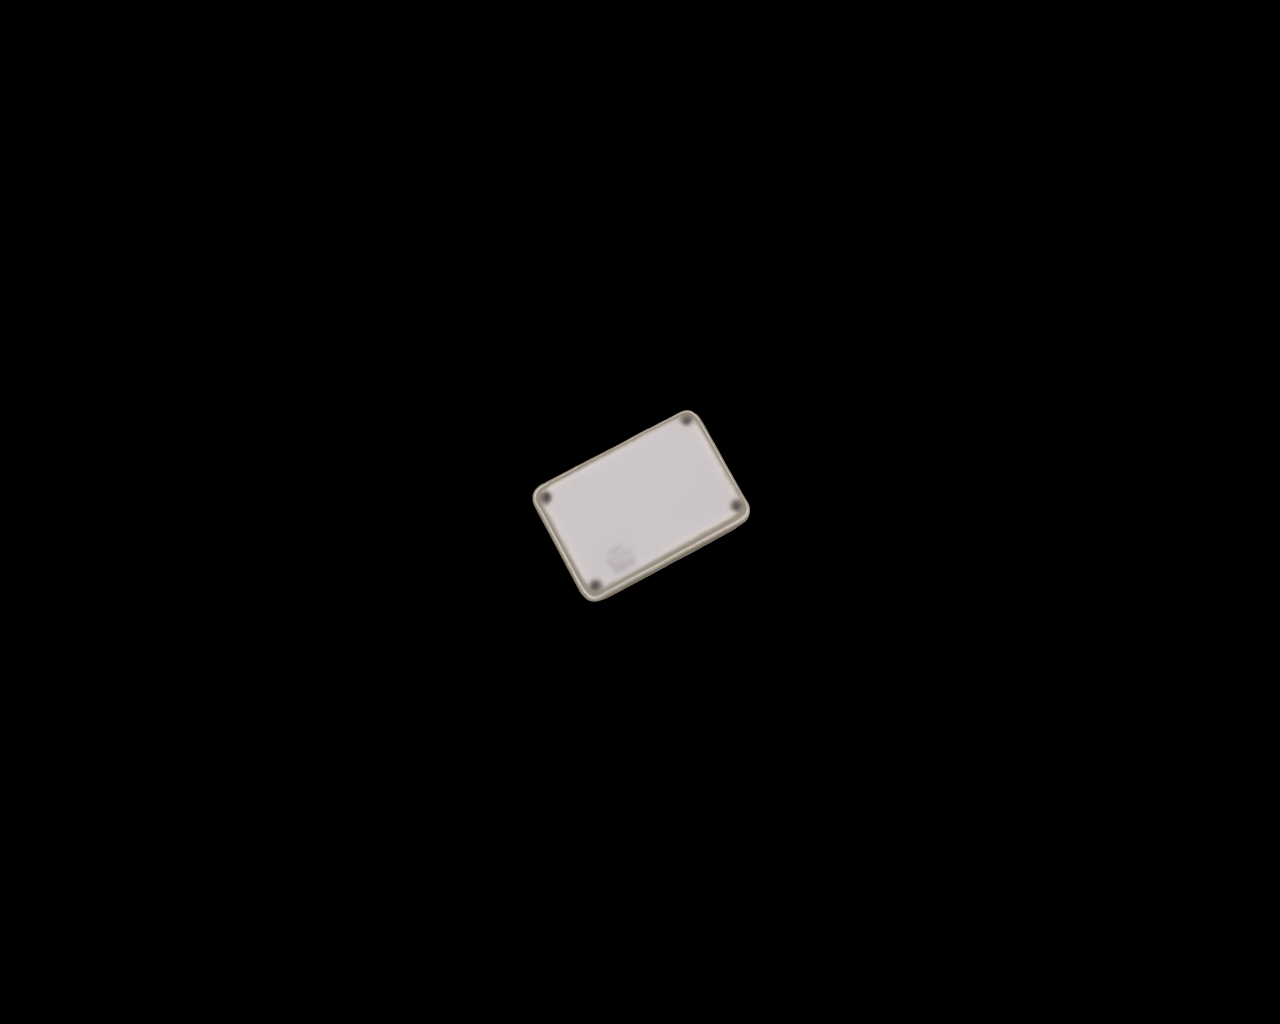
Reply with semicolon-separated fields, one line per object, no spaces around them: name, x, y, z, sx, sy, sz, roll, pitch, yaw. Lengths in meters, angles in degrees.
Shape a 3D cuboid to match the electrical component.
electrical component;0.001;-0.003;0.650;0.113;0.078;0.057;-28;-7;-4
